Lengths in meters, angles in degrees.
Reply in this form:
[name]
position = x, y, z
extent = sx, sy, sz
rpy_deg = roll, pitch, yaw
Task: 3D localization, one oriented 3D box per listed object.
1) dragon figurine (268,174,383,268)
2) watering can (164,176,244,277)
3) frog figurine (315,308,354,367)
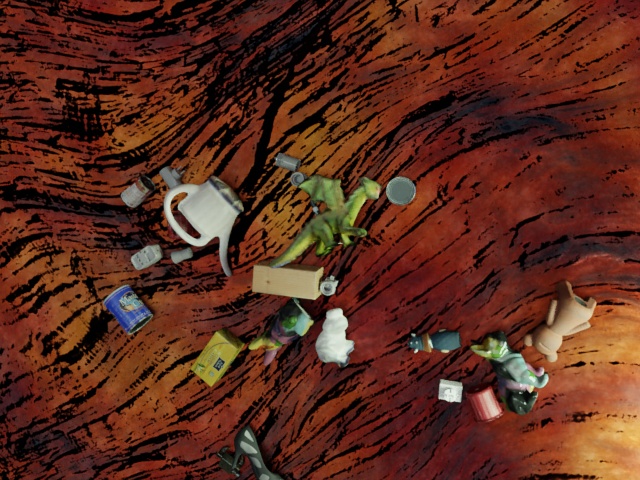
[dragon figurine]
position = 0.005, -0.080, 1.582
extent = 0.410, 0.245, 0.121
rpy_deg = -17, -9, 4
[watering can]
position = -0.341, -0.059, 1.676
extent = 0.225, 0.343, 0.105
rpy_deg = -42, 21, -4
[frog figurine]
position = 0.034, 0.292, 1.583
extent = 0.122, 0.157, 0.140
rpy_deg = -6, 24, 43
